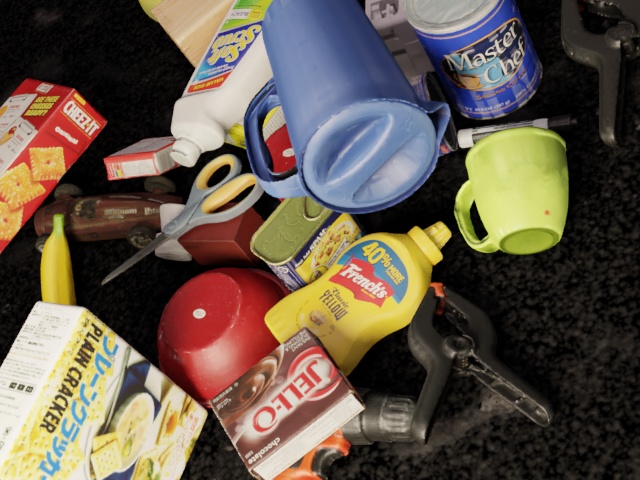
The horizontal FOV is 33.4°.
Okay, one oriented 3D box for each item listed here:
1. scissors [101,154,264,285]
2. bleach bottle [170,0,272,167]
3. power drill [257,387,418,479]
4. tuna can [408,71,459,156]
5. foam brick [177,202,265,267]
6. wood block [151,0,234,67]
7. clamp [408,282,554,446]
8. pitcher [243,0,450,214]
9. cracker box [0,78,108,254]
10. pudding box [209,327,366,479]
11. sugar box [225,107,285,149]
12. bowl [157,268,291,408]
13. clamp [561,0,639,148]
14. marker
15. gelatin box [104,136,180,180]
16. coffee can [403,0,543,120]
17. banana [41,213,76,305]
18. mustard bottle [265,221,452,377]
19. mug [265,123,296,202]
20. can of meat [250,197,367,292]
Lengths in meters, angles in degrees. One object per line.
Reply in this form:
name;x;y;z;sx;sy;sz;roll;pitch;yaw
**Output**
scissors;-0.151;-0.028;1.140;0.202;0.016;0.096;-25;46;12
bleach bottle;-0.091;-0.190;1.201;0.103;0.068;0.250;11;64;37
power drill;-0.002;0.214;0.927;0.185;0.057;0.187;-3;54;32
tuna can;0.109;-0.126;1.085;0.034;0.086;0.086;-19;50;19
foam brick;-0.103;-0.007;1.144;0.078;0.053;0.051;1;58;30
wood block;-0.093;-0.301;1.325;0.206;0.090;0.090;-39;48;0
clamp;0.132;0.105;0.929;0.120;0.039;0.171;3;45;-5
pitcher;0.008;-0.146;1.040;0.145;0.149;0.243;-63;32;35
cracker box;-0.385;-0.097;1.345;0.213;0.072;0.164;-53;36;-13
pudding box;-0.029;0.143;0.930;0.113;0.039;0.090;-40;44;0
sugar box;-0.048;-0.185;1.247;0.093;0.048;0.176;22;67;40
bowl;-0.107;0.085;1.079;0.162;0.055;0.162;-16;51;20
clamp;0.312;-0.197;1.053;0.164;0.036;0.210;-29;48;8
marker;0.198;-0.109;1.068;0.121;0.020;0.020;-6;55;27
gelatin box;-0.197;-0.097;1.251;0.073;0.030;0.089;-3;18;28
coffee can;0.156;-0.204;1.077;0.103;0.140;0.103;-15;51;20
banana;-0.291;0.070;1.191;0.037;0.070;0.198;-8;61;-11
mustard bottle;0.047;0.049;1.013;0.191;0.058;0.096;-39;56;-2
mug;-0.016;-0.080;1.127;0.093;0.081;0.117;-25;48;12
can of meat;-0.007;0.001;1.062;0.058;0.084;0.102;31;76;41
